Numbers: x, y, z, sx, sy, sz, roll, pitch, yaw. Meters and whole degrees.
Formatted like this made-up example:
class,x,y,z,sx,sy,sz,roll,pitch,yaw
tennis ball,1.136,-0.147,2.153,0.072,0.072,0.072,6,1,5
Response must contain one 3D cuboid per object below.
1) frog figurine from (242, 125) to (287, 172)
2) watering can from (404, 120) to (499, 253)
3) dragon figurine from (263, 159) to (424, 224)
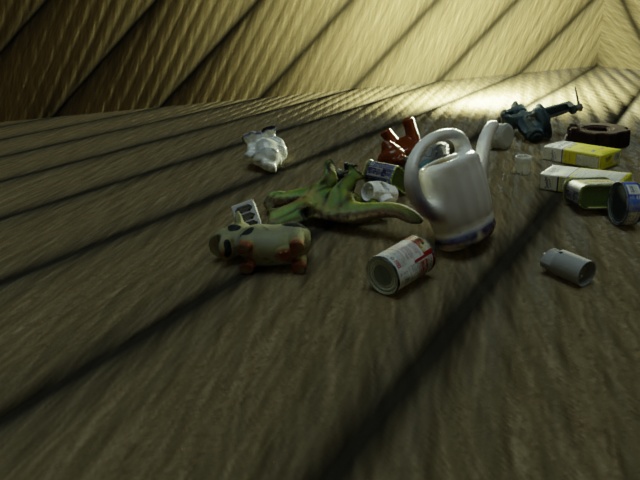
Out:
class,x,y,z,sx,sy,sz,roll,pitch,yaw
frog figurine,-0.160,-0.256,1.569,0.138,0.120,0.162,-7,57,-31
watering can,0.280,-0.110,0.984,0.352,0.223,0.103,-25,11,-40
dragon figurine,0.003,-0.055,1.084,0.245,0.120,0.414,-31,29,-17
